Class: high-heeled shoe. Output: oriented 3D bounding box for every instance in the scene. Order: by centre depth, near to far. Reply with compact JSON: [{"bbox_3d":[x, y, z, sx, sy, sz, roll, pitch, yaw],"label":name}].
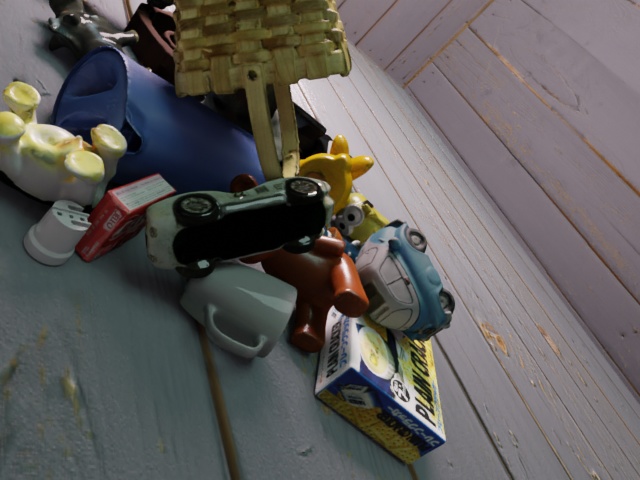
[{"bbox_3d":[-0.053,-0.186,1.029,0.145,0.086,0.249,-6,54,-54],"label":"high-heeled shoe"}]

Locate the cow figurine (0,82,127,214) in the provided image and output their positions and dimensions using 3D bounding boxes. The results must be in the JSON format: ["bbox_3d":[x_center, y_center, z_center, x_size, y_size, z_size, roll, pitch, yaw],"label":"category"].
[{"bbox_3d":[-0.267,-0.082,0.475,0.167,0.098,0.068,26,46,-14],"label":"cow figurine"}]

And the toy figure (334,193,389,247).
[{"bbox_3d":[0.103,-0.012,1.014,0.180,0.082,0.089,38,12,-9],"label":"toy figure"}]

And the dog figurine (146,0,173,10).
[{"bbox_3d":[-0.321,-0.409,0.834,0.190,0.172,0.121,34,-14,-22],"label":"dog figurine"}]

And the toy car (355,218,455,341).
[{"bbox_3d":[0.094,0.060,0.702,0.103,0.109,0.162,-12,69,-36],"label":"toy car"}]

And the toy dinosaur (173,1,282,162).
[{"bbox_3d":[-0.103,-0.226,0.726,0.192,0.404,0.131,23,53,-6],"label":"toy dinosaur"}]

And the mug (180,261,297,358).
[{"bbox_3d":[-0.091,0.071,0.552,0.107,0.080,0.110,28,33,-8],"label":"mug"}]

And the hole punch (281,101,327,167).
[{"bbox_3d":[-0.066,-0.192,0.946,0.115,0.092,0.142,40,-3,-12],"label":"hole punch"}]

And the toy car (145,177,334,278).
[{"bbox_3d":[-0.074,-0.017,0.543,0.202,0.073,0.056,-13,36,-30],"label":"toy car"}]

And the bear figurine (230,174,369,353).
[{"bbox_3d":[-0.048,0.024,0.643,0.195,0.120,0.132,35,29,-23],"label":"bear figurine"}]

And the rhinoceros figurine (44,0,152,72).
[{"bbox_3d":[-0.301,-0.252,0.712,0.112,0.073,0.190,-4,56,-49],"label":"rhinoceros figurine"}]

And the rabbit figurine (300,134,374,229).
[{"bbox_3d":[0.009,-0.104,0.941,0.122,0.162,0.173,37,4,7],"label":"rabbit figurine"}]

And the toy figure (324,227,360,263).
[{"bbox_3d":[0.000,-0.004,0.839,0.154,0.064,0.058,35,12,-26],"label":"toy figure"}]

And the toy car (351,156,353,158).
[{"bbox_3d":[0.005,-0.198,1.175,0.202,0.053,0.089,37,14,-14],"label":"toy car"}]

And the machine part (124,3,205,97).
[{"bbox_3d":[-0.250,-0.325,0.930,0.179,0.056,0.179,38,26,-22],"label":"machine part"}]
